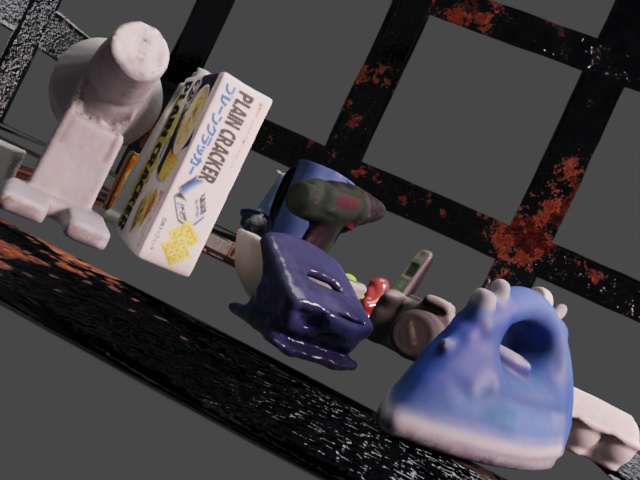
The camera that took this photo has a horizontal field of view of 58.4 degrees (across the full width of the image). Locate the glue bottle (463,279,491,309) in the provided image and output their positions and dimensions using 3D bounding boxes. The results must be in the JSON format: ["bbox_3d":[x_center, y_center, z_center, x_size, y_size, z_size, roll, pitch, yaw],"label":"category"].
[{"bbox_3d":[0.270,0.149,1.040,0.037,0.173,0.078,25,-1,28],"label":"glue bottle"}]

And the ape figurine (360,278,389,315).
[{"bbox_3d":[0.090,0.108,0.994,0.076,0.092,0.078,25,-1,20],"label":"ape figurine"}]

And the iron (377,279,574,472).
[{"bbox_3d":[0.144,0.096,0.465,0.118,0.141,0.259,24,-1,38],"label":"iron"}]

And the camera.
[{"bbox_3d":[0.134,0.120,0.813,0.142,0.101,0.137,25,-1,23],"label":"camera"}]

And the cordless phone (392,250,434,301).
[{"bbox_3d":[0.195,0.109,1.163,0.094,0.185,0.147,26,-1,-29],"label":"cordless phone"}]

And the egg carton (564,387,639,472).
[{"bbox_3d":[0.299,0.213,0.689,0.150,0.069,0.107,25,-1,-8],"label":"egg carton"}]

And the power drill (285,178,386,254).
[{"bbox_3d":[0.008,0.003,0.891,0.075,0.208,0.230,24,-1,32],"label":"power drill"}]

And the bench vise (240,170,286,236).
[{"bbox_3d":[-0.108,-0.051,1.268,0.122,0.220,0.207,25,-1,-18],"label":"bench vise"}]

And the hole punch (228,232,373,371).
[{"bbox_3d":[-0.007,0.053,0.509,0.109,0.091,0.100,26,-1,-39],"label":"hole punch"}]

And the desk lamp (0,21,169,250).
[{"bbox_3d":[-0.229,-0.117,0.592,0.118,0.213,0.202,26,-1,-29],"label":"desk lamp"}]

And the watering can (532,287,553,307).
[{"bbox_3d":[0.335,0.166,0.980,0.173,0.194,0.100,26,-1,-27],"label":"watering can"}]

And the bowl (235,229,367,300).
[{"bbox_3d":[-0.034,0.053,0.670,0.167,0.075,0.167,25,-1,1],"label":"bowl"}]
